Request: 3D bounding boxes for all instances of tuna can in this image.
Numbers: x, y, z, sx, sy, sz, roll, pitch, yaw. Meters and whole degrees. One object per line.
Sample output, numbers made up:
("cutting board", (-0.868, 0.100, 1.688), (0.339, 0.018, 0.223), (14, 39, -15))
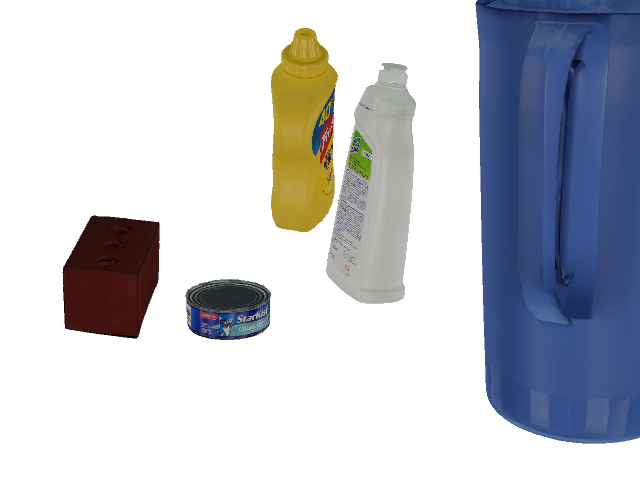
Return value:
("tuna can", (-0.093, 0.069, 1.076), (0.086, 0.034, 0.086), (1, 18, 0))

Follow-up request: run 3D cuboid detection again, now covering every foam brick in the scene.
("foam brick", (-0.146, 0.024, 0.752), (0.053, 0.051, 0.078), (6, 29, 0))

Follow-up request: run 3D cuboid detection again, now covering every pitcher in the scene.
("pitcher", (0.144, -0.014, 0.583), (0.149, 0.243, 0.145), (-6, 18, -17))

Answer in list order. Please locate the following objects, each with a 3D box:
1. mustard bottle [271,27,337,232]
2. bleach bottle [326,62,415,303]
("mustard bottle", (-0.015, -0.107, 0.974), (0.058, 0.192, 0.096), (11, 43, 11))
("bleach bottle", (0.065, -0.065, 1.161), (0.068, 0.251, 0.103), (-3, 23, -29))
